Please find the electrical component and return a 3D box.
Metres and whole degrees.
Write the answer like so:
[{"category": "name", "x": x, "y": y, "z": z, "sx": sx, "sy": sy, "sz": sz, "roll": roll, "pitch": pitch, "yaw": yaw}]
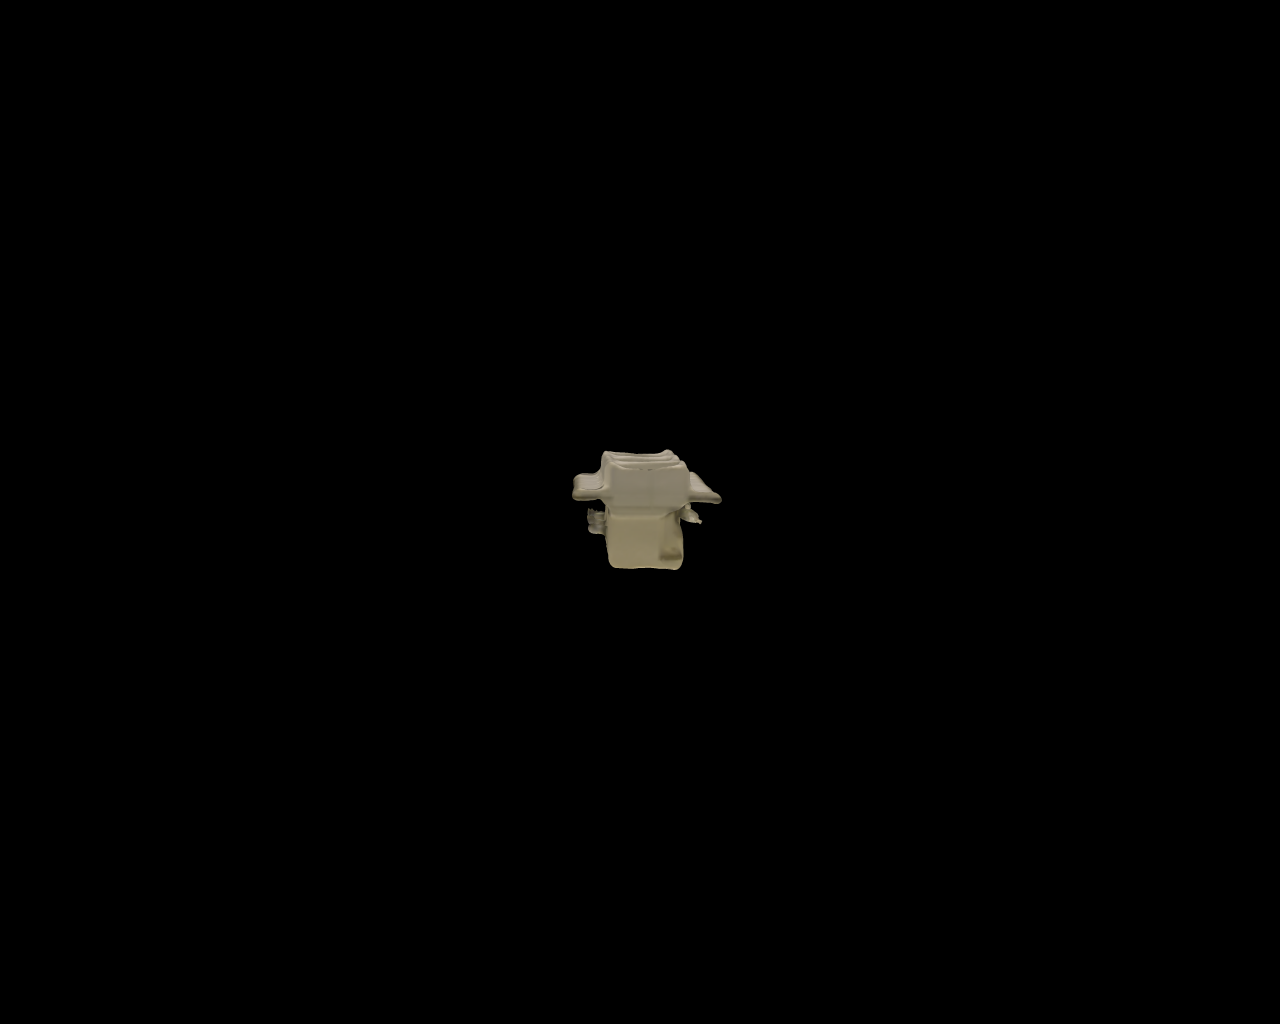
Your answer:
[{"category": "electrical component", "x": 0.001, "y": -0.003, "z": 0.650, "sx": 0.079, "sy": 0.063, "sz": 0.121, "roll": 0, "pitch": 7, "yaw": -4}]
